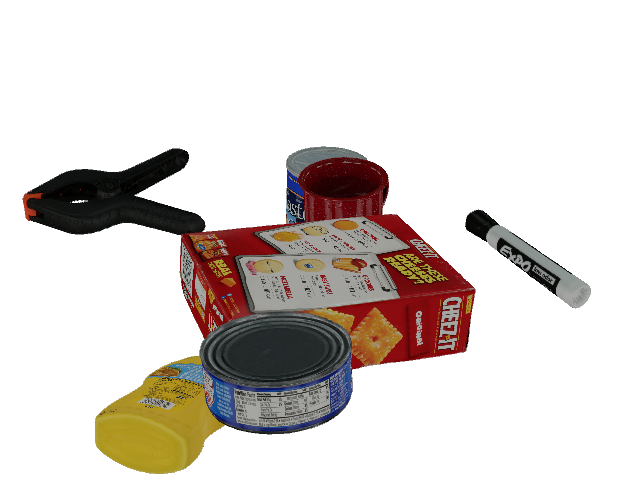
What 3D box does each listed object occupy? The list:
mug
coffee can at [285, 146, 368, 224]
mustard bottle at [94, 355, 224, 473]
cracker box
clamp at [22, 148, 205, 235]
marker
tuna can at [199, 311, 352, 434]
[{"bbox_3d":[0.032,-0.036,1.126,0.093,0.081,0.117,22,39,33],"label":"mug"},{"bbox_3d":[0.007,-0.034,1.339,0.103,0.140,0.103,2,27,-1],"label":"coffee can"},{"bbox_3d":[-0.132,0.157,1.036,0.096,0.058,0.191,8,18,17],"label":"mustard bottle"},{"bbox_3d":[0.000,0.047,0.924,0.213,0.072,0.164,-5,26,-20],"label":"cracker box"},{"bbox_3d":[-0.198,-0.048,1.037,0.171,0.039,0.120,1,37,-7],"label":"clamp"},{"bbox_3d":[0.144,0.010,0.759,0.020,0.020,0.121,0,27,-35],"label":"marker"},{"bbox_3d":[-0.024,0.074,0.603,0.086,0.034,0.086,-3,22,1],"label":"tuna can"}]
